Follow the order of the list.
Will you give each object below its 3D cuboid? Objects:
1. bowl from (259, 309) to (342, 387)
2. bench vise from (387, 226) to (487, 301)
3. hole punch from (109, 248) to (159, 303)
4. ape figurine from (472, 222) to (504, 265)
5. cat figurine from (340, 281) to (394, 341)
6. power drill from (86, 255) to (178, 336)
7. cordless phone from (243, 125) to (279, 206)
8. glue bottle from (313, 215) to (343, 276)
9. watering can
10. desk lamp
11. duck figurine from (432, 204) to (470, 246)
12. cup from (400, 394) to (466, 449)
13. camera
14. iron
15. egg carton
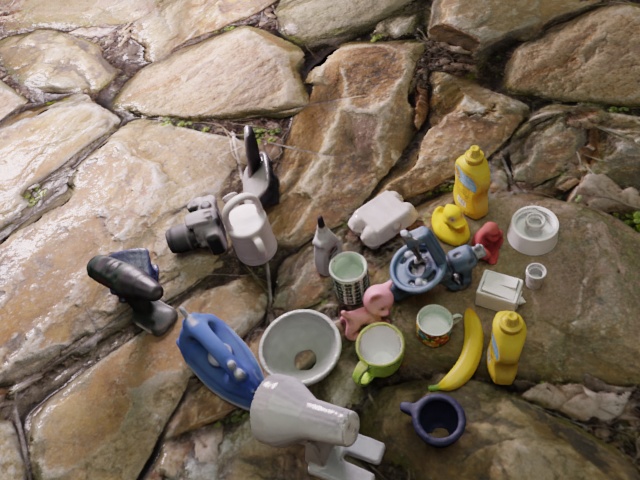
[{"bbox_3d":[-0.034,0.229,1.158,0.167,0.075,0.167,-5,53,7],"label":"bowl"},{"bbox_3d":[0.229,0.026,1.168,0.207,0.220,0.121,-30,54,-11],"label":"bench vise"},{"bbox_3d":[-0.435,0.082,1.335,0.108,0.091,0.101,-12,52,2],"label":"hole punch"},{"bbox_3d":[0.368,-0.003,1.244,0.078,0.092,0.076,-31,54,-12],"label":"ape figurine"},{"bbox_3d":[0.100,0.138,1.173,0.128,0.118,0.067,-21,52,-5],"label":"cat figurine"},{"bbox_3d":[-0.388,0.117,1.225,0.228,0.209,0.076,22,61,25],"label":"power drill"},{"bbox_3d":[-0.165,-0.178,1.419,0.094,0.185,0.147,-14,52,1],"label":"cordless phone"},{"bbox_3d":[0.012,0.004,1.256,0.037,0.173,0.078,21,60,25],"label":"glue bottle"},{"bbox_3d":[-0.172,-0.038,1.310,0.172,0.194,0.101,29,63,28],"label":"watering can"},{"bbox_3d":[-0.001,0.330,0.988,0.202,0.214,0.118,13,57,20],"label":"desk lamp"},{"bbox_3d":[0.296,-0.047,1.296,0.077,0.086,0.104,-29,53,-11],"label":"duck figurine"},{"bbox_3d":[0.199,0.330,1.025,0.117,0.095,0.092,15,58,21],"label":"cup"},{"bbox_3d":[-0.306,-0.033,1.390,0.137,0.101,0.143,-17,52,-2],"label":"camera"},{"bbox_3d":[-0.193,0.235,1.142,0.119,0.142,0.257,-41,57,-19],"label":"iron"},{"bbox_3d":[0.147,-0.047,1.334,0.150,0.069,0.107,-34,55,-15],"label":"egg carton"}]
